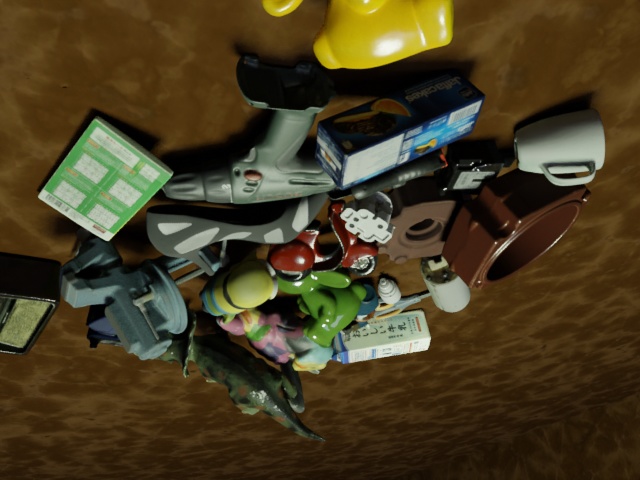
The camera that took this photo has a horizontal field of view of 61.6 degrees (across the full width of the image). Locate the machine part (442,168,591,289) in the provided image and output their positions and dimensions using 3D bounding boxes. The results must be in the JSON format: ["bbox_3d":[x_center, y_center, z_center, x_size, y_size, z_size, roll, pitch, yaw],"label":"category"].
[{"bbox_3d":[0.302,-0.021,0.835,0.201,0.087,0.201,-23,148,-19],"label":"machine part"}]

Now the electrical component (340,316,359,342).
[{"bbox_3d":[0.038,0.156,1.086,0.045,0.102,0.078,-36,134,-19],"label":"electrical component"}]

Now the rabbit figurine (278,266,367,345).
[{"bbox_3d":[-0.007,0.087,0.953,0.159,0.121,0.170,-35,125,27],"label":"rabbit figurine"}]

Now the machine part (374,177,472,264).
[{"bbox_3d":[0.164,-0.030,0.871,0.179,0.056,0.179,-8,146,-5],"label":"machine part"}]

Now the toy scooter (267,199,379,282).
[{"bbox_3d":[-0.002,-0.003,0.846,0.184,0.075,0.135,-3,127,11],"label":"toy scooter"}]

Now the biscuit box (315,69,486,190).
[{"bbox_3d":[0.094,-0.132,0.626,0.203,0.063,0.059,-25,150,-20],"label":"biscuit box"}]

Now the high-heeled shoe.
[{"bbox_3d":[-0.112,-0.047,0.749,0.249,0.086,0.145,-35,128,-6],"label":"high-heeled shoe"}]

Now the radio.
[{"bbox_3d":[-0.520,0.110,0.880,0.131,0.073,0.229,15,139,-34],"label":"radio"}]

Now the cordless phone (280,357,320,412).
[{"bbox_3d":[-0.045,0.297,1.195,0.089,0.184,0.146,-23,145,12],"label":"cordless phone"}]

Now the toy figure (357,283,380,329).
[{"bbox_3d":[0.087,0.139,1.105,0.058,0.064,0.154,-42,161,-22],"label":"toy figure"}]

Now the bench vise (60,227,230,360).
[{"bbox_3d":[-0.250,0.053,0.808,0.240,0.224,0.128,-27,155,-38],"label":"bench vise"}]

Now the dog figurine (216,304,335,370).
[{"bbox_3d":[-0.095,0.166,1.035,0.192,0.108,0.219,0,151,37],"label":"dog figurine"}]

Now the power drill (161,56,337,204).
[{"bbox_3d":[-0.076,-0.116,0.653,0.232,0.086,0.207,-1,142,-17],"label":"power drill"}]

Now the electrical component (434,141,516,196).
[{"bbox_3d":[0.234,-0.104,0.785,0.119,0.048,0.074,1,146,-14],"label":"electrical component"}]

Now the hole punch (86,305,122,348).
[{"bbox_3d":[-0.322,0.112,0.896,0.116,0.142,0.092,9,121,-15],"label":"hole punch"}]

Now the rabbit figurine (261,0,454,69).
[{"bbox_3d":[0.028,-0.249,0.475,0.162,0.122,0.173,-9,134,15],"label":"rabbit figurine"}]

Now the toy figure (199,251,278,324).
[{"bbox_3d":[-0.140,0.087,0.885,0.180,0.089,0.082,-22,110,44],"label":"toy figure"}]

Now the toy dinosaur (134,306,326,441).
[{"bbox_3d":[-0.158,0.258,1.034,0.405,0.131,0.192,27,167,12],"label":"toy dinosaur"}]

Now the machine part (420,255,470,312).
[{"bbox_3d":[0.243,0.079,1.027,0.079,0.079,0.243,-19,150,13],"label":"machine part"}]

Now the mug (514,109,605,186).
[{"bbox_3d":[0.326,-0.120,0.739,0.107,0.109,0.080,-5,155,17],"label":"mug"}]
